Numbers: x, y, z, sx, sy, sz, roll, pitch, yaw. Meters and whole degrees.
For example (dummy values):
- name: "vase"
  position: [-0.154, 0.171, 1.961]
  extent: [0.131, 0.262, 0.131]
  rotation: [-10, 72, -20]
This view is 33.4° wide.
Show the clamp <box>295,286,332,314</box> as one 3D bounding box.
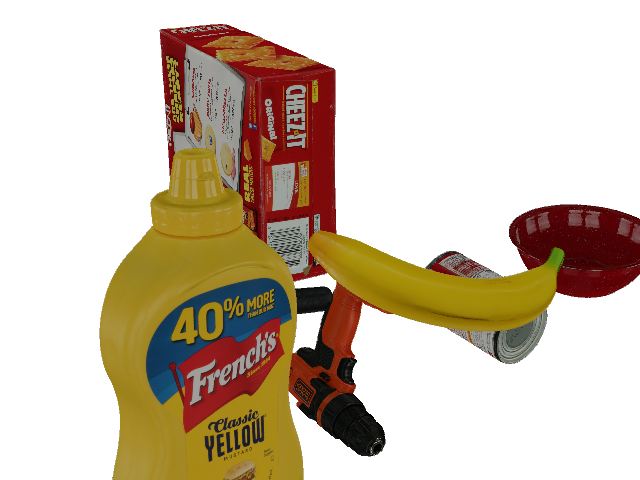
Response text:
- name: "clamp"
  position: [-0.082, 0.056, 1.039]
  extent: [0.120, 0.039, 0.171]
  rotation: [19, 22, 34]

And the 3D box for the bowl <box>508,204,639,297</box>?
- name: "bowl"
  position: [0.286, 0.017, 1.166]
  extent: [0.162, 0.055, 0.162]
  rotation: [-1, 27, 0]

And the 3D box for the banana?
- name: "banana"
  position: [0.088, 0.032, 0.760]
  extent: [0.197, 0.069, 0.037]
  rotation: [5, -46, -15]

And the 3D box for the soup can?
- name: "soup can"
  position: [0.145, 0.059, 0.962]
  extent: [0.068, 0.068, 0.102]
  rotation: [0, 22, -42]

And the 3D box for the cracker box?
- name: "cracker box"
  position: [-0.062, -0.078, 0.870]
  extent: [0.072, 0.164, 0.214]
  rotation: [-10, 24, -24]

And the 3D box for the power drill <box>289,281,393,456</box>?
- name: "power drill"
  position: [0.036, 0.125, 1.198]
  extent: [0.057, 0.188, 0.185]
  rotation: [13, 15, -42]

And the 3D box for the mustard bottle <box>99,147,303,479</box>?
- name: "mustard bottle"
  position: [-0.054, 0.052, 0.496]
  extent: [0.096, 0.192, 0.058]
  rotation: [-14, 22, -35]
